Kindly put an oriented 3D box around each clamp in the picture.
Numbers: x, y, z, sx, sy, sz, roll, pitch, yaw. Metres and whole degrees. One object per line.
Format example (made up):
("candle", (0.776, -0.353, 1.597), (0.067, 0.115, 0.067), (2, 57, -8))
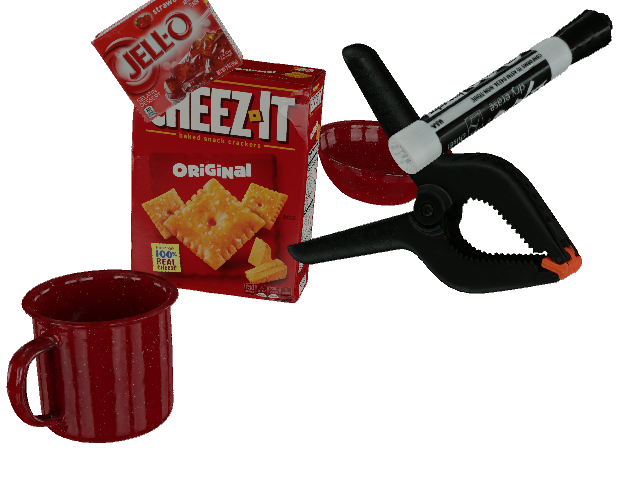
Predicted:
("clamp", (0.077, -0.034, 0.714), (0.210, 0.165, 0.036), (20, 21, 28))

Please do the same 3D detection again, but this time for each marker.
("marker", (0.082, -0.068, 0.471), (0.121, 0.020, 0.020), (-34, 11, -16))

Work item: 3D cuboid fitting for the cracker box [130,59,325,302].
("cracker box", (-0.088, -0.057, 0.986), (0.164, 0.214, 0.072), (8, 23, 7))

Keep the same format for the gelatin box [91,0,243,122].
("gelatin box", (-0.113, -0.142, 0.795), (0.089, 0.073, 0.030), (-30, 20, 9))

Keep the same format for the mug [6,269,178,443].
("mug", (-0.139, 0.074, 0.647), (0.093, 0.081, 0.117), (12, 22, 32))

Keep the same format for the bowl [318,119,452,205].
("bowl", (0.066, -0.083, 1.209), (0.162, 0.055, 0.162), (7, 27, -3))
